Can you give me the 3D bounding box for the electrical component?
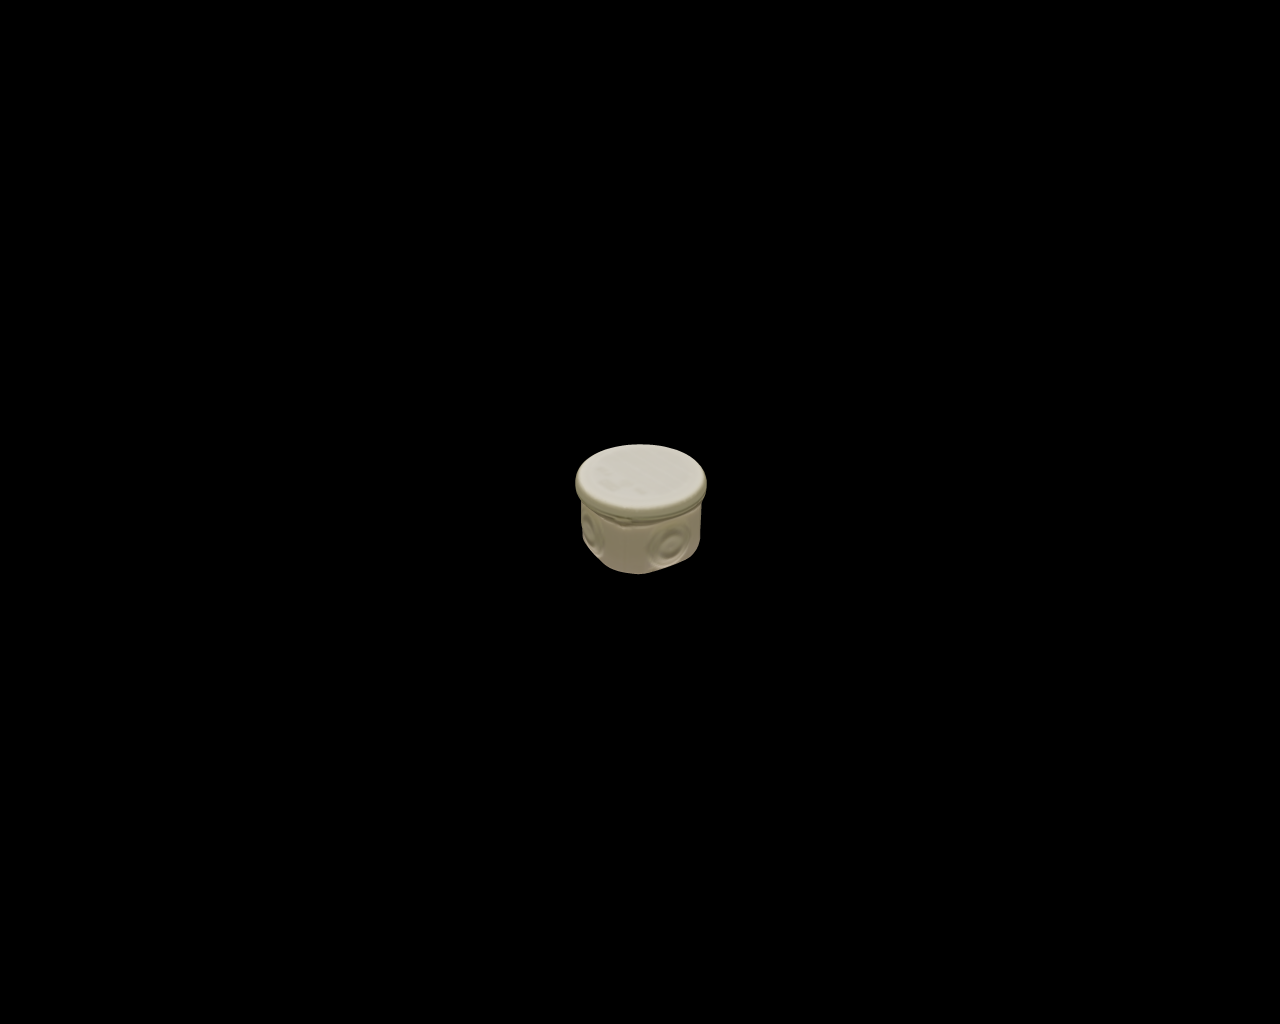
[{"bbox_3d":[0.001,-0.003,0.650,0.080,0.050,0.080,0,33,0],"label":"electrical component"}]
